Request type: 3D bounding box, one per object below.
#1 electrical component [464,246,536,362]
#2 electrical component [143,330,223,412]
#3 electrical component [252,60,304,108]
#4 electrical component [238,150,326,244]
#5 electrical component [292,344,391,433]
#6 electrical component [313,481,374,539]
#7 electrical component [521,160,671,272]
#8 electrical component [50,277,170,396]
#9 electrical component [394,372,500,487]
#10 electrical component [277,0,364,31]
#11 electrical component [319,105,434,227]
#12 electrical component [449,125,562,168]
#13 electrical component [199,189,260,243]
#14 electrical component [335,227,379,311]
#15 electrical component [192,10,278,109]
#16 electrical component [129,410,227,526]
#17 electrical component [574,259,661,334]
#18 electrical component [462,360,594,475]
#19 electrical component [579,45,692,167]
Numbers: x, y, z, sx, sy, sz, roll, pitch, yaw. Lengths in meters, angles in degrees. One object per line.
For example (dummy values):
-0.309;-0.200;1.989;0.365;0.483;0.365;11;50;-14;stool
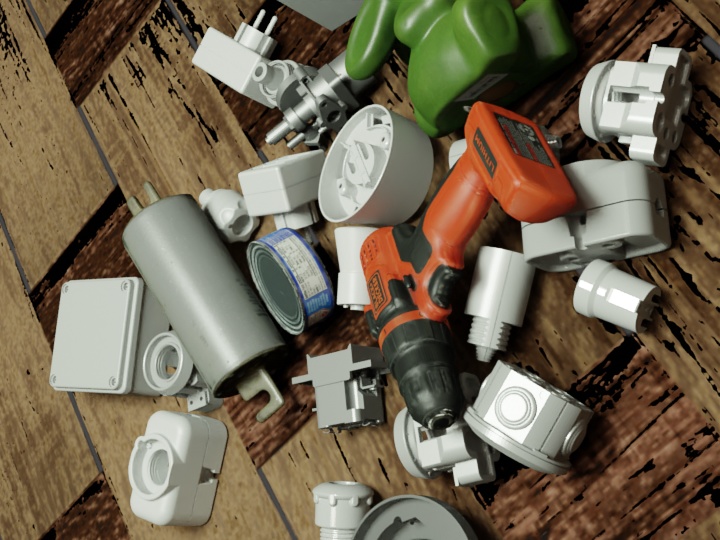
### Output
0.099;0.027;0.784;0.043;0.043;0.081;12;87;40;electrical component
-0.156;0.086;0.965;0.058;0.057;0.078;-24;65;32;electrical component
-0.068;-0.165;0.952;0.048;0.062;0.048;-10;73;37;electrical component
-0.058;-0.056;0.921;0.047;0.066;0.076;-5;105;38;electrical component
-0.009;0.095;0.855;0.081;0.042;0.063;-17;72;36;electrical component
-0.014;0.196;0.833;0.048;0.048;0.062;-2;84;38;electrical component
0.161;-0.039;0.743;0.095;0.054;0.059;-14;71;36;electrical component
-0.240;0.065;1.036;0.109;0.056;0.108;-3;77;38;electrical component
0.062;0.120;0.782;0.057;0.058;0.078;-20;67;30;electrical component
0.008;-0.286;0.892;0.186;0.105;0.060;-25;64;32;electrical component
0.010;-0.082;0.865;0.099;0.064;0.099;-14;71;47;electrical component
0.112;-0.085;0.801;0.081;0.043;0.043;-13;72;36;electrical component
-0.124;-0.054;0.982;0.062;0.043;0.043;37;103;40;electrical component
0.000;0.000;0.872;0.044;0.044;0.065;-2;82;38;electrical component
-0.101;-0.204;0.998;0.083;0.047;0.075;36;100;38;electrical component
-0.163;0.174;0.947;0.054;0.059;0.095;9;85;40;electrical component
0.175;0.019;0.729;0.046;0.040;0.040;25;95;34;electrical component
0.115;0.100;0.731;0.080;0.080;0.051;32;95;39;electrical component
0.188;-0.114;0.739;0.057;0.058;0.078;14;88;37;electrical component
